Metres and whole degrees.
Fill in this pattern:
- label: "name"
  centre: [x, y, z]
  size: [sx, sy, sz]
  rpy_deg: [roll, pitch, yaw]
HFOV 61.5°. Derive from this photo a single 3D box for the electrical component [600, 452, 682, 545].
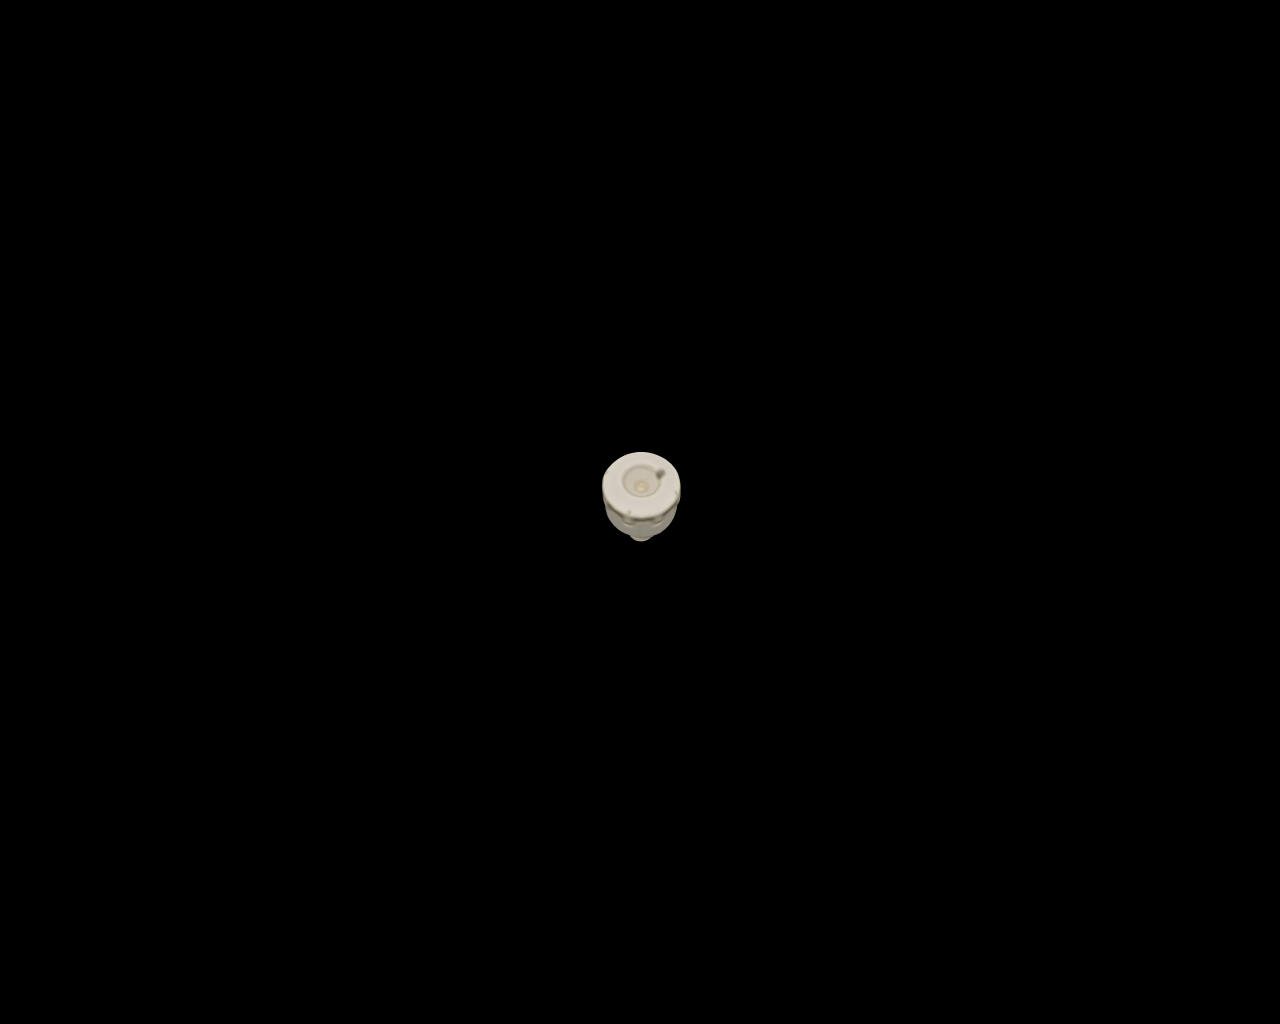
- label: "electrical component"
  centre: [0.001, -0.003, 0.650]
  size: [0.048, 0.048, 0.062]
  rpy_deg: [0, -32, 0]
